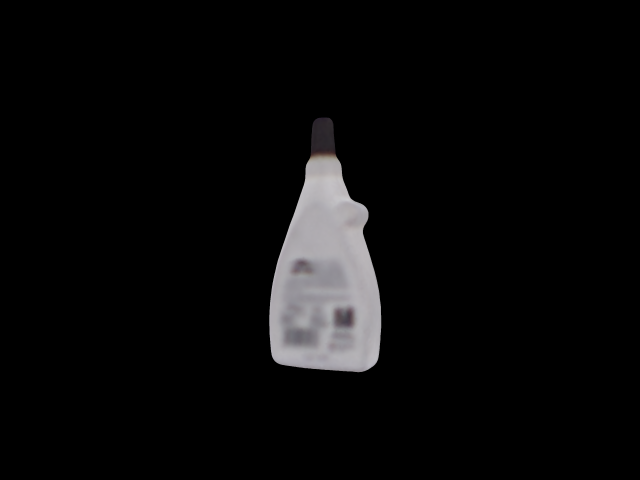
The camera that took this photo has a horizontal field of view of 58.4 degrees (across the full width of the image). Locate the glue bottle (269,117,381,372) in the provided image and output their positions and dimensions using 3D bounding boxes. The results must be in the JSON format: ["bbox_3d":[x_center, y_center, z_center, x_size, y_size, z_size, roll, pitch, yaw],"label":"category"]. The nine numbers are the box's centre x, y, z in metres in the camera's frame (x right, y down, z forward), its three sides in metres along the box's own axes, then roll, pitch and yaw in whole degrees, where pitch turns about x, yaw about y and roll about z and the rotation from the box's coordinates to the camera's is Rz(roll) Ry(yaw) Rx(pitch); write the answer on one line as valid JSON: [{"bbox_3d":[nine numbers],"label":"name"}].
[{"bbox_3d":[0.004,0.001,0.400,0.078,0.173,0.037,1,2,20],"label":"glue bottle"}]
